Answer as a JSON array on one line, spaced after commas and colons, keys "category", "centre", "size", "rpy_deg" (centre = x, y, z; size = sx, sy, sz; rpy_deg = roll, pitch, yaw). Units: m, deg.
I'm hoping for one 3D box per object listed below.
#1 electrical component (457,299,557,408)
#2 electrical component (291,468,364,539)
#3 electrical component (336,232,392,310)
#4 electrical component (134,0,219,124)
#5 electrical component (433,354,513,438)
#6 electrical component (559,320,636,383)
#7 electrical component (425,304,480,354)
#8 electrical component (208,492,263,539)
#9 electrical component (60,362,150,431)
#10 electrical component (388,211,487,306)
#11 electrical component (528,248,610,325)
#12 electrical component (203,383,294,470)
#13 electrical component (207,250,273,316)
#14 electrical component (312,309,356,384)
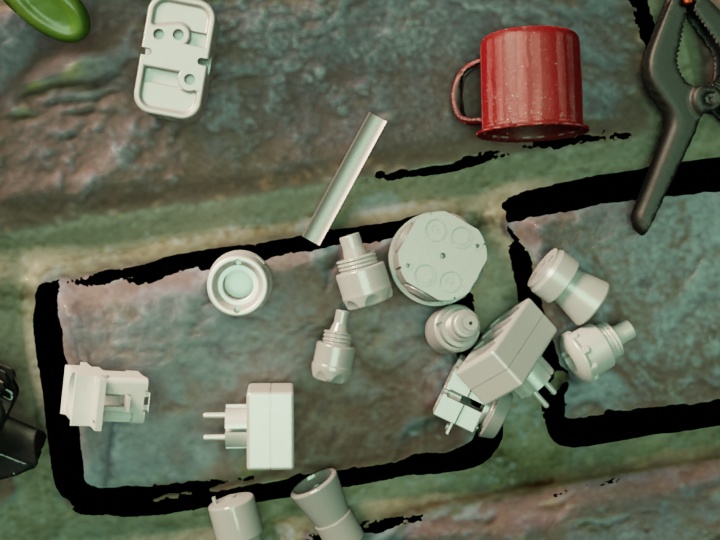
[{"category": "electrical component", "centre": [0.135, 0.081, 0.896], "size": [0.075, 0.083, 0.047], "rpy_deg": [48, 134, -5]}, {"category": "electrical component", "centre": [-0.025, 0.208, 0.919], "size": [0.044, 0.044, 0.065], "rpy_deg": [-28, 99, -2]}, {"category": "electrical component", "centre": [0.000, 0.000, 0.907], "size": [0.043, 0.043, 0.062], "rpy_deg": [-18, 93, -2]}, {"category": "electrical component", "centre": [-0.149, -0.170, 0.880], "size": [0.054, 0.059, 0.095], "rpy_deg": [10, 93, -4]}, {"category": "electrical component", "centre": [0.097, 0.113, 0.919], "size": [0.055, 0.048, 0.066], "rpy_deg": [25, 91, 3]}, {"category": "electrical component", "centre": [0.206, 0.065, 0.924], "size": [0.062, 0.048, 0.048], "rpy_deg": [-28, 95, -8]}, {"category": "electrical component", "centre": [0.081, 0.049, 0.901], "size": [0.040, 0.078, 0.040], "rpy_deg": [2, 81, -11]}, {"category": "electrical component", "centre": [-0.102, 0.226, 0.915], "size": [0.040, 0.040, 0.078], "rpy_deg": [-15, 94, -3]}, {"category": "electrical component", "centre": [-0.210, 0.104, 0.888], "size": [0.064, 0.081, 0.042], "rpy_deg": [6, 93, -26]}, {"category": "electrical component", "centre": [0.066, -0.010, 0.903], "size": [0.080, 0.051, 0.080], "rpy_deg": [0, 87, -4]}, {"category": "electrical component", "centre": [0.178, 0.014, 0.918], "size": [0.055, 0.045, 0.045], "rpy_deg": [36, 91, -4]}, {"category": "electrical component", "centre": [-0.094, 0.131, 0.907], "size": [0.077, 0.047, 0.065], "rpy_deg": [0, 93, -3]}, {"category": "electrical component", "centre": [-0.101, 0.012, 0.900], "size": [0.055, 0.047, 0.055], "rpy_deg": [0, 93, -4]}, {"category": "electrical component", "centre": [-0.020, 0.064, 0.914], "size": [0.035, 0.035, 0.061], "rpy_deg": [11, 90, -4]}]
